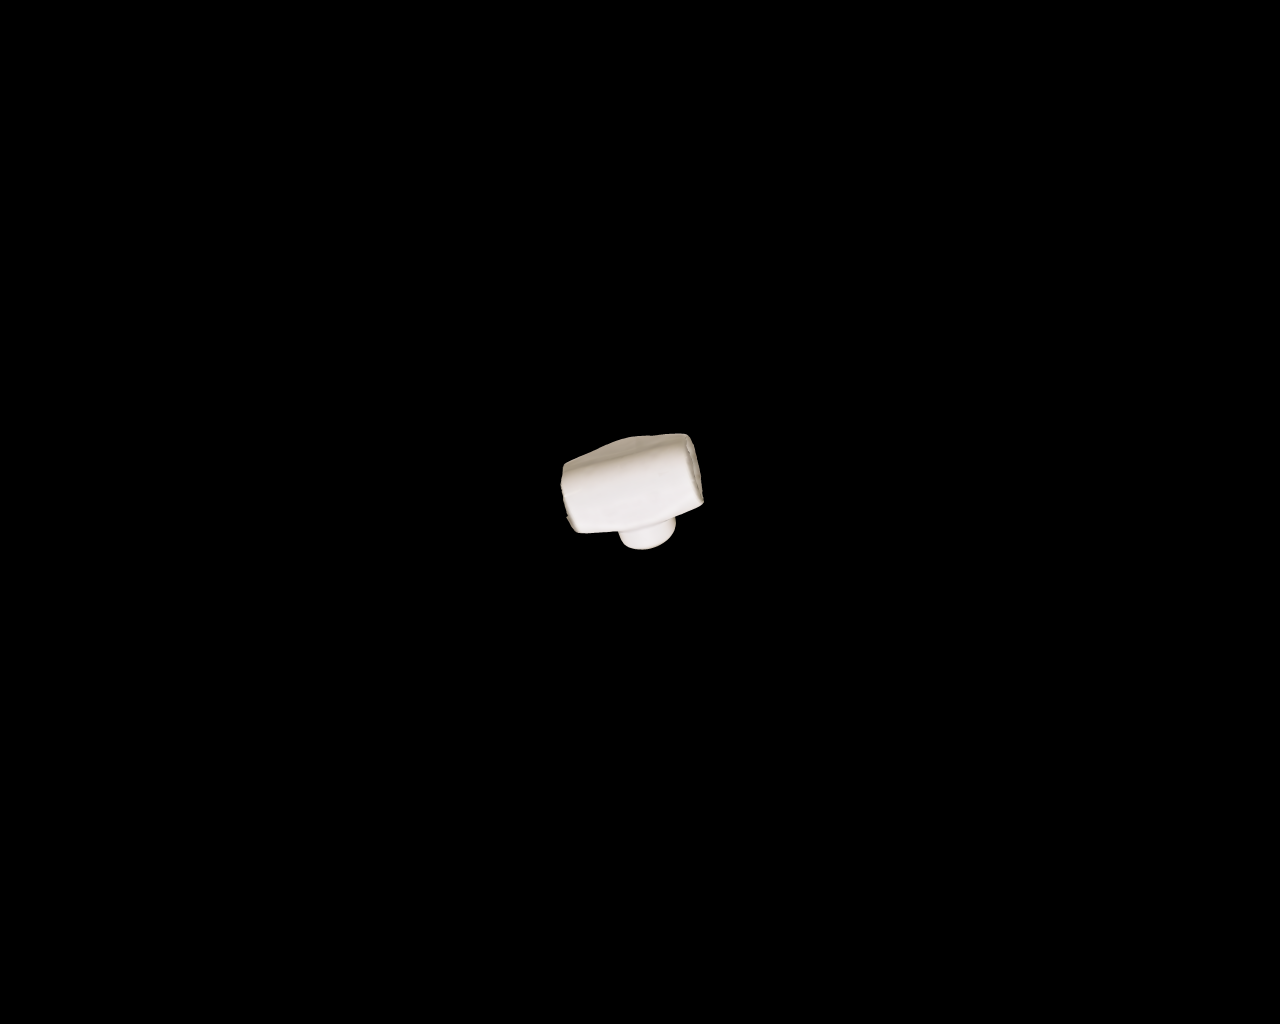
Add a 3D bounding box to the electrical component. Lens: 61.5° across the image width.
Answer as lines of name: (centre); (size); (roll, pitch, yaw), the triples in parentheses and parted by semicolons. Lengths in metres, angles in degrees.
electrical component: (0.001, -0.003, 0.650); (0.077, 0.079, 0.044); (-14, 32, 9)
